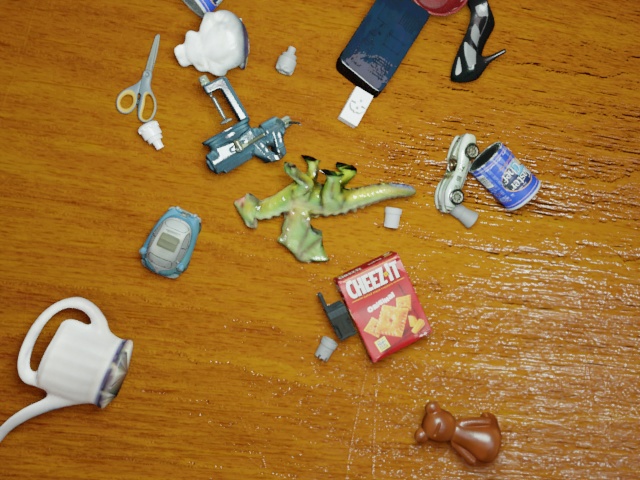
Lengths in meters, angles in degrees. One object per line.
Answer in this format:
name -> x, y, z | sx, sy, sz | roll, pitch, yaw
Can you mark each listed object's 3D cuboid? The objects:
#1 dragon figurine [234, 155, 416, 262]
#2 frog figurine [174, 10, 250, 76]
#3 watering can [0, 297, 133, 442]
dragon figurine -> 0.004, -0.061, 1.212 | 0.410, 0.124, 0.239 | 14, 107, -7
frog figurine -> -0.241, -0.435, 1.142 | 0.160, 0.125, 0.134 | -11, 121, -18
watering can -> -0.547, 0.301, 1.115 | 0.224, 0.104, 0.348 | 22, 87, -9
